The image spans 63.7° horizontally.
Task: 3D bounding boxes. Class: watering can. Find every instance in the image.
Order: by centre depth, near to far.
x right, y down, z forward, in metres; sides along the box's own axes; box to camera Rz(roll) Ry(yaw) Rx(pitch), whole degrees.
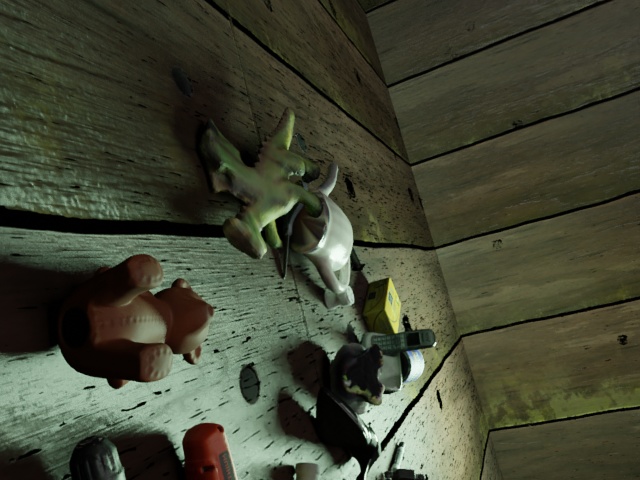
[{"bbox_3d":[0.003,-0.057,1.135,0.221,0.103,0.354,39,40,-56],"label":"watering can"}]

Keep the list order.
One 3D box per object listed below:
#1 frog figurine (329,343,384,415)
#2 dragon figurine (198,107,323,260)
[{"bbox_3d":[0.070,0.289,1.068,0.156,0.123,0.139,117,-44,-65],"label":"frog figurine"},{"bbox_3d":[-0.113,-0.136,0.922,0.240,0.121,0.419,34,40,-48],"label":"dragon figurine"}]
